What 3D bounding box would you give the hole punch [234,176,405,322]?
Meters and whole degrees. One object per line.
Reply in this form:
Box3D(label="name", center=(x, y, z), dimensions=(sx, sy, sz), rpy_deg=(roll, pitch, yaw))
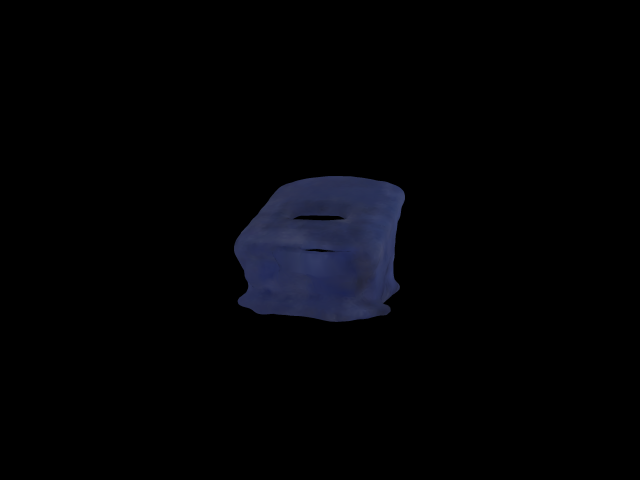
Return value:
Box3D(label="hole punch", center=(0.004, 0.001, 0.400), dimensions=(0.108, 0.091, 0.101), rpy_deg=(2, 7, 20))
